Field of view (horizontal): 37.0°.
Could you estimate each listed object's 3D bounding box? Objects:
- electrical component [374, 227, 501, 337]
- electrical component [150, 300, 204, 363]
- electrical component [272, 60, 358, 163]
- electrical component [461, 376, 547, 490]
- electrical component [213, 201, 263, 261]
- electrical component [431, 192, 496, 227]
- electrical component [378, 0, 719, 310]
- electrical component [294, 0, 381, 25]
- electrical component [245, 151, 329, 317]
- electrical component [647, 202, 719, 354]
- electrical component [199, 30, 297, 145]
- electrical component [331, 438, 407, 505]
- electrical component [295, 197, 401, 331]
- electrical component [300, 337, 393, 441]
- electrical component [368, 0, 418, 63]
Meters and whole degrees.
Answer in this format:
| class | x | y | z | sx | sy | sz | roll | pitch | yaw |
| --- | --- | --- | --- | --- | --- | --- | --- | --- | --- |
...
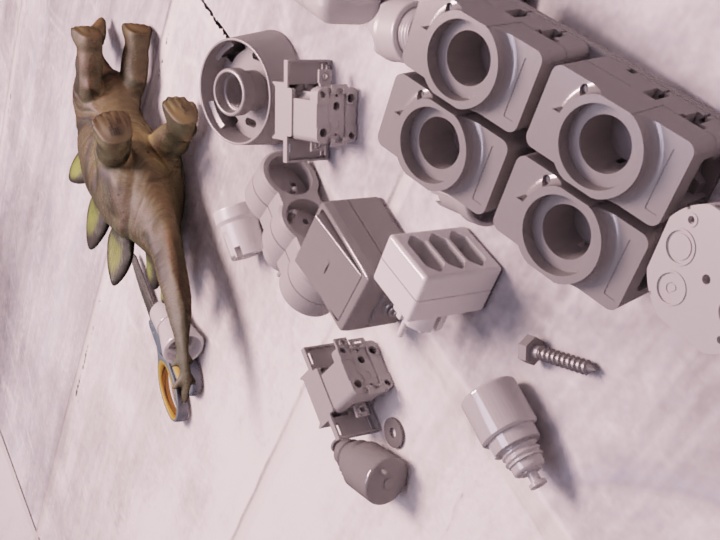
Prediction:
| class | x | y | z | sx | sy | sz | roll | pitch | yaw |
| --- | --- | --- | --- | --- | --- | --- | --- | --- | --- |
| electrical component | 0.046 | 0.016 | 0.733 | 0.047 | 0.066 | 0.076 | 53 | 136 | 36 |
| electrical component | -0.194 | 0.061 | 1.119 | 0.065 | 0.044 | 0.044 | 55 | 138 | 41 |
| electrical component | -0.035 | -0.124 | 0.847 | 0.064 | 0.042 | 0.081 | 19 | 113 | 51 |
| electrical component | 0.097 | 0.105 | 0.698 | 0.078 | 0.040 | 0.040 | 63 | 141 | 26 |
| electrical component | -0.108 | -0.035 | 0.975 | 0.040 | 0.040 | 0.046 | -25 | 82 | 55 |
| electrical component | 0.073 | -0.053 | 0.705 | 0.046 | 0.040 | 0.040 | 28 | 119 | 58 |
| electrical component | 0.100 | -0.074 | 0.604 | 0.186 | 0.060 | 0.105 | 39 | 128 | 29 |
| electrical component | -0.010 | -0.229 | 0.779 | 0.059 | 0.054 | 0.095 | 45 | 131 | 42 |
| electrical component | -0.057 | -0.022 | 0.889 | 0.073 | 0.052 | 0.138 | -50 | 55 | 48 |
| electrical component | 0.188 | 0.002 | 0.534 | 0.080 | 0.051 | 0.080 | 15 | 109 | 54 |
| electrical component | -0.090 | -0.155 | 0.924 | 0.099 | 0.064 | 0.099 | 13 | 110 | 40 |
| electrical component | 0.003 | 0.153 | 0.846 | 0.078 | 0.040 | 0.040 | 26 | 117 | 51 |
| electrical component | 0.000 | 0.000 | 0.802 | 0.096 | 0.061 | 0.061 | 59 | 140 | 31 |
| electrical component | -0.010 | 0.089 | 0.851 | 0.064 | 0.042 | 0.081 | -48 | 58 | 47 |
| electrical component | 0.038 | -0.161 | 0.731 | 0.062 | 0.043 | 0.043 | 24 | 115 | 51 |
